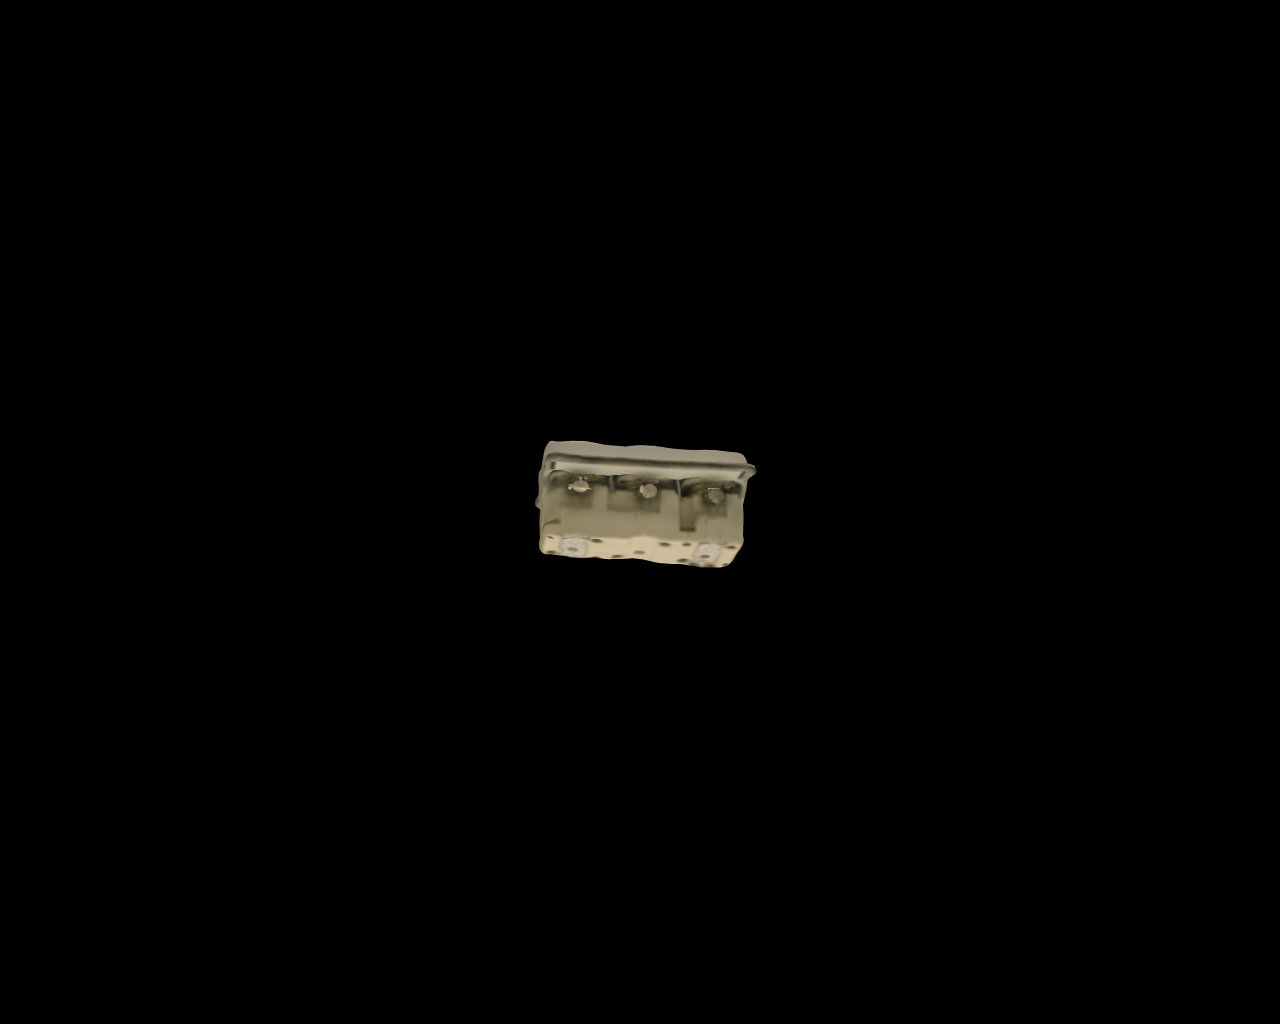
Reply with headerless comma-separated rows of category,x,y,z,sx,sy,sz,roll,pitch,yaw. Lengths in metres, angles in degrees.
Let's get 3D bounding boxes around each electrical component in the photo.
electrical component,0.001,-0.003,0.650,0.121,0.063,0.078,4,-23,-9
